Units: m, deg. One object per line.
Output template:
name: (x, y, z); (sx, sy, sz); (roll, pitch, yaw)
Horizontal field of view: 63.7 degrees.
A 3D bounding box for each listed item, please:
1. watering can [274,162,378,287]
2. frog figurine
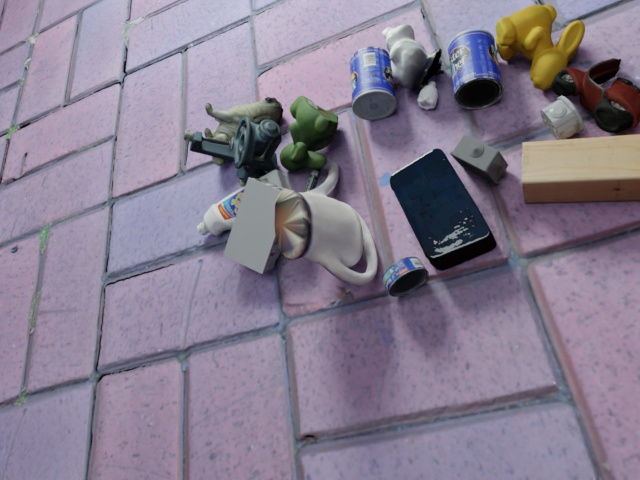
watering can: (0.003, -0.054, 1.067); (0.102, 0.223, 0.355); (-50, 44, 35)
frog figurine: (0.195, -0.429, 1.195); (0.160, 0.138, 0.121); (38, 115, 15)
